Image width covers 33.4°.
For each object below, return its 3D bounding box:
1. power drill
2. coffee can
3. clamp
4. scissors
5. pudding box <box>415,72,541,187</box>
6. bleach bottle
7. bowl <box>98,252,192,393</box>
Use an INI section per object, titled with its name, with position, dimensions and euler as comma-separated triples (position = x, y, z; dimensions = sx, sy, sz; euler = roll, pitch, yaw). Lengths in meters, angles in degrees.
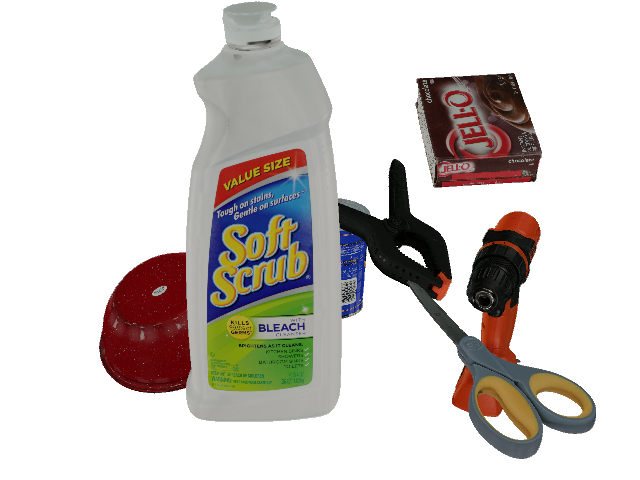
[power drill]
position = 0.176, 0.081, 1.079
dimensions = 0.057, 0.188, 0.184
euler = 15, 28, 17
[coffee can]
position = 0.013, 0.024, 1.480
dimensions = 0.103, 0.140, 0.103
euler = 3, 24, -1
[clamp]
position = 0.073, -0.010, 1.241
dimensions = 0.164, 0.210, 0.036
euler = -13, -39, -27
[scissors]
position = 0.130, 0.084, 0.774
dimensions = 0.096, 0.016, 0.202
euler = 0, 31, -10
[pudding box]
position = 0.134, -0.097, 0.927
dimensions = 0.090, 0.039, 0.113
euler = -3, 44, -4
[bleach bottle]
position = -0.040, -0.013, 0.633
dimensions = 0.102, 0.251, 0.068
euler = -1, 26, 4
[bowl]
position = -0.142, 0.063, 1.000
dimensions = 0.162, 0.162, 0.055
euler = 0, -44, 21
